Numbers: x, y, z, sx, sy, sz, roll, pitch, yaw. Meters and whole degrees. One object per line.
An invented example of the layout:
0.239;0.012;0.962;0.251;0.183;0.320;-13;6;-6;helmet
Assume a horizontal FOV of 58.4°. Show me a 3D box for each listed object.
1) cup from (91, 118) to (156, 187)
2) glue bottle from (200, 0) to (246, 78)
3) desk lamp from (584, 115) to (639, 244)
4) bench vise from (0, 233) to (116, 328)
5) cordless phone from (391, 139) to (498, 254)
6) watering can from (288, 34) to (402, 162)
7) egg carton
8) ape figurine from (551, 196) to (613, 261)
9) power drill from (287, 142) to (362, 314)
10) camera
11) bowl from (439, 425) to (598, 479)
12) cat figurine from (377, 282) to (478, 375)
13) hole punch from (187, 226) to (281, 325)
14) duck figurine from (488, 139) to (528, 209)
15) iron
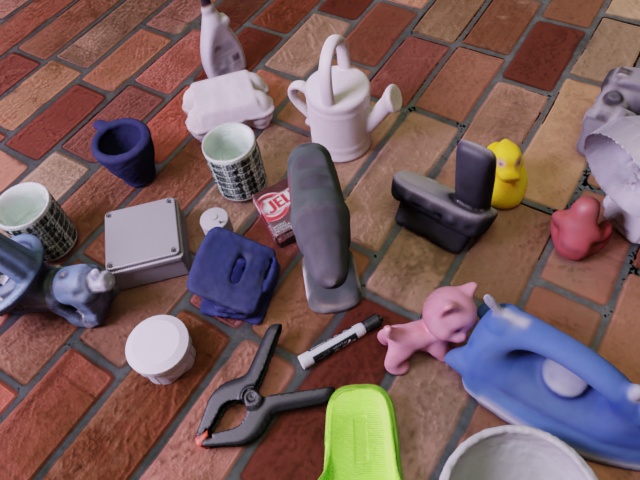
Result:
-0.308;-0.135;0.906;0.117;0.095;0.092;35;66;26;cup
-0.180;-0.358;0.995;0.078;0.173;0.037;-34;59;-16;glue bottle
0.429;-0.089;0.719;0.203;0.214;0.117;-24;57;-10;desk lamp
-0.373;0.026;0.728;0.207;0.220;0.121;-13;55;-2;bench vise
0.168;-0.082;0.761;0.147;0.185;0.094;26;63;22;cordless phone
0.035;-0.218;0.863;0.172;0.194;0.101;-4;56;4;watering can
-0.154;-0.226;0.965;0.150;0.069;0.107;-17;56;-5;egg carton
0.346;-0.022;0.757;0.077;0.092;0.076;33;66;25;ape figurine
0.006;0.003;0.708;0.075;0.209;0.229;-11;55;-1;power drill
0.476;-0.186;0.848;0.136;0.101;0.143;27;63;23;camera
0.199;0.280;0.579;0.167;0.075;0.167;-3;56;5;bowl
0.132;0.099;0.683;0.128;0.118;0.067;-15;56;-4;cat figurine
-0.111;0.045;0.764;0.101;0.091;0.109;9;57;12;hole punch
0.265;-0.109;0.829;0.077;0.086;0.104;-5;56;4;duck figurine
0.272;0.150;0.619;0.257;0.142;0.119;30;64;24;iron
